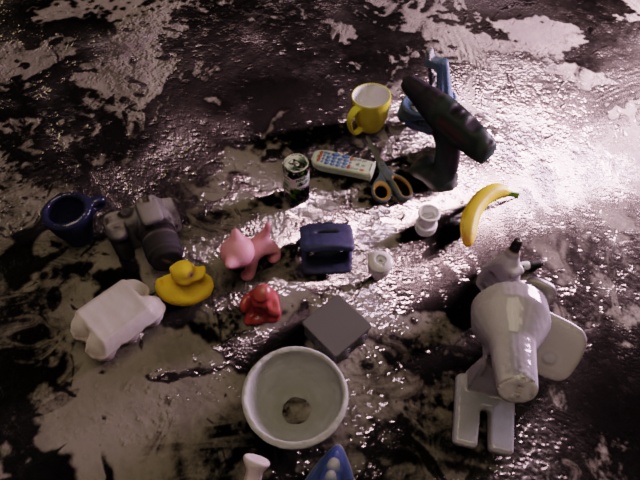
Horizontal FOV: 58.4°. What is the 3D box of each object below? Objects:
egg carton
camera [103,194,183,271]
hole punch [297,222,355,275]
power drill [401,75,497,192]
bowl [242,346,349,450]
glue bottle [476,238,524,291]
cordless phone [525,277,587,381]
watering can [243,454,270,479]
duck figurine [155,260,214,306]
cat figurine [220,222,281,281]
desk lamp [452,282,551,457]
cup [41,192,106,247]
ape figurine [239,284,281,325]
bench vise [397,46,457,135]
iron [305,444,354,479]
[{"bbox_3d":[-0.354,0.138,1.004,0.107,0.069,0.150,39,62,24],"label":"egg carton"},{"bbox_3d":[-0.327,-0.009,1.092,0.143,0.101,0.136,-20,57,-15],"label":"camera"},{"bbox_3d":[0.010,0.004,1.096,0.108,0.091,0.101,-2,54,-2],"label":"hole punch"},{"bbox_3d":[0.247,-0.207,1.180,0.229,0.208,0.076,38,62,23],"label":"power drill"},{"bbox_3d":[-0.040,0.261,0.919,0.167,0.075,0.167,1,54,-1],"label":"bowl"},{"bbox_3d":[0.329,0.052,1.017,0.037,0.173,0.078,-26,59,-18],"label":"glue bottle"},{"bbox_3d":[0.373,0.142,0.946,0.147,0.185,0.094,22,57,15],"label":"cordless phone"},{"bbox_3d":[-0.116,0.376,0.761,0.101,0.194,0.173,-2,54,-2],"label":"watering can"},{"bbox_3d":[-0.251,0.070,1.045,0.104,0.086,0.077,-5,54,-5],"label":"duck figurine"},{"bbox_3d":[-0.136,0.015,1.068,0.067,0.118,0.128,39,62,24],"label":"cat figurine"},{"bbox_3d":[0.282,0.198,0.886,0.118,0.214,0.203,9,55,6],"label":"desk lamp"},{"bbox_3d":[-0.465,-0.037,1.113,0.118,0.095,0.091,-27,59,-19],"label":"cup"},{"bbox_3d":[-0.102,0.109,1.017,0.077,0.092,0.076,31,59,20],"label":"ape figurine"},{"bbox_3d":[0.273,-0.304,1.244,0.207,0.220,0.122,22,57,15],"label":"bench vise"},{"bbox_3d":[0.002,0.391,0.786,0.118,0.141,0.258,10,55,6],"label":"iron"}]
